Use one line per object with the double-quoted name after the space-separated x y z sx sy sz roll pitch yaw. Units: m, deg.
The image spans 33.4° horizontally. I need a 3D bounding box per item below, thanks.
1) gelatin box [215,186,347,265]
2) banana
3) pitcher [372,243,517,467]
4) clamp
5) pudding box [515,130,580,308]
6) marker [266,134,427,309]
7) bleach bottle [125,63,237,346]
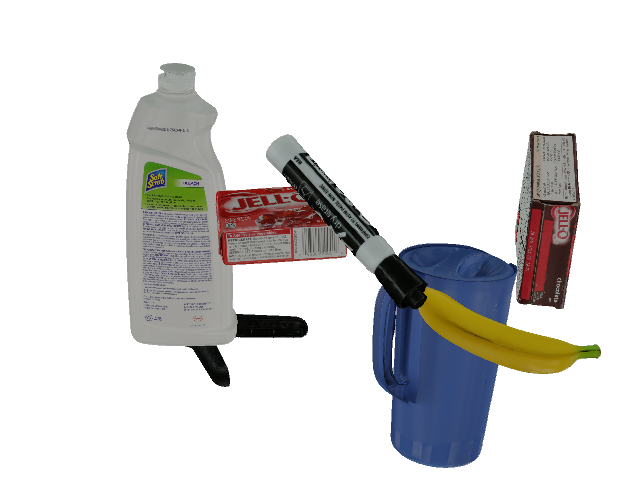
-0.029 -0.013 0.761 0.089 0.030 0.073 -3 25 -5 "gelatin box"
0.156 0.086 0.992 0.198 0.037 0.069 21 15 37 "banana"
0.136 0.133 1.220 0.149 0.243 0.145 7 17 8 "pitcher"
-0.142 0.108 1.256 0.210 0.036 0.164 14 24 23 "clamp"
0.169 -0.018 0.795 0.039 0.090 0.113 5 33 6 "pudding box"
0.014 -0.010 0.560 0.121 0.020 0.020 49 24 23 "marker"
-0.120 -0.030 0.943 0.102 0.251 0.068 1 24 -9 "bleach bottle"
